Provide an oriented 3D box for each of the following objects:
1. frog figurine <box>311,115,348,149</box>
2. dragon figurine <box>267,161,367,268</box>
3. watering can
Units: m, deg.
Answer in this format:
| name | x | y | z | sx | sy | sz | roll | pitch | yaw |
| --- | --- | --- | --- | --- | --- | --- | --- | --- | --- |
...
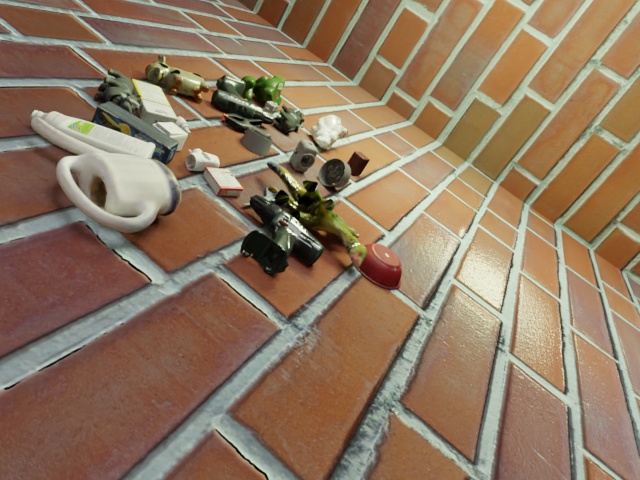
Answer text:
| name | x | y | z | sx | sy | sz | roll | pitch | yaw |
| --- | --- | --- | --- | --- | --- | --- | --- | --- | --- |
| frog figurine | 0.021 | -0.420 | 2.005 | 0.138 | 0.121 | 0.161 | 9 | 23 | 30 |
| dragon figurine | 0.004 | -0.072 | 1.427 | 0.239 | 0.121 | 0.418 | 38 | 12 | -44 |
| watering can | -0.422 | -0.138 | 1.036 | 0.225 | 0.102 | 0.352 | -4 | 44 | -52 |
